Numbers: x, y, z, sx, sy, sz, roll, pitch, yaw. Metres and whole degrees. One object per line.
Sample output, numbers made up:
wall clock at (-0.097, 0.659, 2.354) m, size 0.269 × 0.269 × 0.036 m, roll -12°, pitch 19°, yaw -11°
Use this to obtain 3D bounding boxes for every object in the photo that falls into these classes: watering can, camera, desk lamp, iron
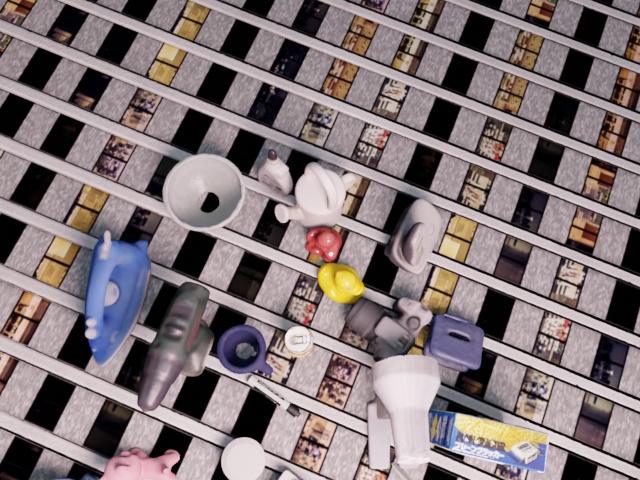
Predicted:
watering can at (-0.005, -0.085, 1.133) m, size 0.101 × 0.194 × 0.173 m, roll 36°, pitch 77°, yaw 7°
camera at (0.128, 0.160, 1.123) m, size 0.136 × 0.101 × 0.143 m, roll 37°, pitch 77°, yaw 7°
desk lamp at (0.149, 0.314, 1.026) m, size 0.118 × 0.213 × 0.203 m, roll 0°, pitch 75°, yaw -2°
iron at (-0.408, 0.110, 1.091) m, size 0.118 × 0.141 × 0.258 m, roll 6°, pitch 75°, yaw -1°

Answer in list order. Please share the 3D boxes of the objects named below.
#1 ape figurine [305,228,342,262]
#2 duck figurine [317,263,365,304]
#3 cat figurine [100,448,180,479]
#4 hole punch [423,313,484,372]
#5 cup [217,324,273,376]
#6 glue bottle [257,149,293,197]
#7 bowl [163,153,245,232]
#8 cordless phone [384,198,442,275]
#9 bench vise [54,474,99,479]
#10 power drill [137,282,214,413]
ape figurine at (0.011, 0.004, 1.163) m, size 0.076 × 0.092 × 0.078 m, roll -23°, pitch 77°, yaw -8°
duck figurine at (0.044, 0.081, 1.148) m, size 0.104 × 0.086 × 0.077 m, roll 34°, pitch 76°, yaw 6°
cat figurine at (-0.327, 0.414, 1.027) m, size 0.128 × 0.118 × 0.067 m, roll 1°, pitch 75°, yaw -2°
hole punch at (0.263, 0.199, 1.125) m, size 0.108 × 0.091 × 0.101 m, roll 18°, pitch 75°, yaw 2°
cup at (-0.136, 0.220, 1.099) m, size 0.117 × 0.095 × 0.092 m, roll 36°, pitch 77°, yaw 7°
glue bottle at (-0.092, -0.143, 1.155) m, size 0.078 × 0.173 × 0.037 m, roll 32°, pitch 76°, yaw 6°
bowl at (-0.234, -0.090, 1.186) m, size 0.167 × 0.075 × 0.167 m, roll 1°, pitch 75°, yaw -2°
cordless phone at (0.197, -0.020, 1.130) m, size 0.094 × 0.185 × 0.148 m, roll 22°, pitch 75°, yaw 4°
bench vise at (-0.462, 0.498, 0.946) m, size 0.121 × 0.220 × 0.207 m, roll 24°, pitch 76°, yaw 4°
power drill at (-0.254, 0.196, 1.041) m, size 0.075 × 0.208 × 0.230 m, roll 15°, pitch 75°, yaw 2°
